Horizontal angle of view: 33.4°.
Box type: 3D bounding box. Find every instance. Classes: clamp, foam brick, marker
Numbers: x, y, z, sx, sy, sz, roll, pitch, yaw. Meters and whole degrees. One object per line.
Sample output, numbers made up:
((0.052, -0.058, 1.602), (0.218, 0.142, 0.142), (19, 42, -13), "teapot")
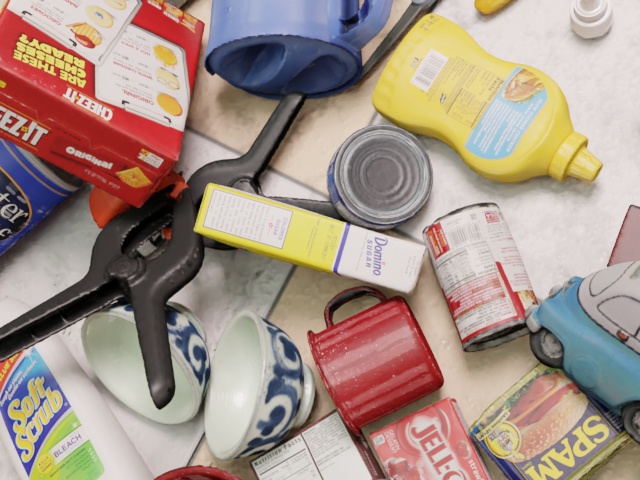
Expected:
((-0.143, 0.039, 0.840), (0.165, 0.036, 0.209), (17, 53, 24), "clamp")
((-0.052, -0.035, 0.922), (0.171, 0.039, 0.120), (-36, 80, 10), "clamp")
((0.265, 0.013, 0.813), (0.078, 0.053, 0.051), (19, 85, 21), "foam brick")
((-0.138, -0.012, 0.960), (0.121, 0.020, 0.020), (-40, 70, 6), "marker")

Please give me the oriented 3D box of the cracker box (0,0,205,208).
((-0.190, -0.145, 0.882), (0.072, 0.164, 0.213), (-48, 25, 33), "cracker box")

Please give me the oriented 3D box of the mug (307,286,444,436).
((0.042, 0.087, 0.852), (0.081, 0.093, 0.117), (-27, 53, 5), "mug")

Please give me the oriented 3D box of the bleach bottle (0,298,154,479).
((-0.248, 0.148, 0.940), (0.102, 0.068, 0.251), (-42, 68, 4), "bleach bottle")

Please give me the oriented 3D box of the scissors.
((0.089, -0.229, 0.934), (0.202, 0.016, 0.096), (-39, 50, 20), "scissors")

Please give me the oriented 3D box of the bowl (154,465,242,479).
((-0.087, 0.263, 0.863), (0.162, 0.055, 0.162), (-4, 81, 22), "bowl")

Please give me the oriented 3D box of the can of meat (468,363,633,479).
((0.176, 0.146, 0.811), (0.102, 0.057, 0.084), (-41, 68, 5), "can of meat")

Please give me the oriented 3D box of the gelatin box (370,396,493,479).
((0.091, 0.179, 0.844), (0.073, 0.030, 0.089), (-27, 72, 10), "gelatin box")

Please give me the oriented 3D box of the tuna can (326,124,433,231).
((0.050, -0.052, 0.885), (0.086, 0.034, 0.086), (1, 83, -8), "tuna can")

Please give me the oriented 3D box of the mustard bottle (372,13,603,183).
((0.143, -0.102, 0.871), (0.192, 0.058, 0.096), (34, 89, 21), "mustard bottle")

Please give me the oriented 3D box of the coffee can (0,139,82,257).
((-0.304, -0.042, 0.974), (0.140, 0.102, 0.103), (-40, 70, 6), "coffee can")

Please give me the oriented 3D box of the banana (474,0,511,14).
((0.219, -0.249, 0.890), (0.198, 0.037, 0.069), (-15, 74, 14), "banana")

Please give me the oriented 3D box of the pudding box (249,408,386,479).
((0.007, 0.206, 0.860), (0.090, 0.039, 0.113), (-32, 69, 10), "pudding box")

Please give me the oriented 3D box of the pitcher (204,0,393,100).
((-0.019, -0.254, 0.916), (0.149, 0.145, 0.243), (3, 75, -5), "pitcher")

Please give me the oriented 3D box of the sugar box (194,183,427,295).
((-0.006, 0.001, 0.854), (0.176, 0.093, 0.048), (18, 89, 4), "sugar box")

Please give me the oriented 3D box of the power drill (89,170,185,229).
((-0.216, -0.095, 0.926), (0.057, 0.184, 0.188), (-46, 78, 21), "power drill")

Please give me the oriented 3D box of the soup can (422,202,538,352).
((0.128, 0.029, 0.843), (0.068, 0.068, 0.102), (-22, 73, 12), "soup can")
